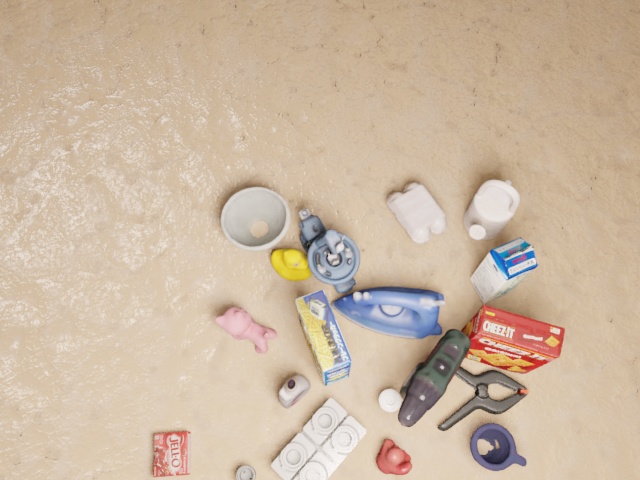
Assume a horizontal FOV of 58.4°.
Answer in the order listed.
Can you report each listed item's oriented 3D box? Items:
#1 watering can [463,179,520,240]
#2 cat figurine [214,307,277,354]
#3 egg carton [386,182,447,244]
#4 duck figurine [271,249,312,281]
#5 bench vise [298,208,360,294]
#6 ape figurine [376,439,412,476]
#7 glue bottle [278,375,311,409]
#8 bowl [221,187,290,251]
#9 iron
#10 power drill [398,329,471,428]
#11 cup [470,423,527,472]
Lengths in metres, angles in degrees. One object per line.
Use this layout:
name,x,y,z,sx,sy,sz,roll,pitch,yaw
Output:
watering can,0.403,-0.073,1.333,0.101,0.194,0.173,11,69,5
cat figurine,-0.165,0.194,1.277,0.127,0.118,0.067,25,71,10
egg carton,0.238,-0.066,1.399,0.107,0.069,0.150,-31,71,-11
duck figurine,-0.068,0.048,1.350,0.104,0.086,0.077,24,71,10
bench vise,0.004,0.013,1.291,0.207,0.220,0.121,39,74,14
ape figurine,0.154,0.452,1.187,0.076,0.092,0.077,-18,69,-6
glue bottle,-0.057,0.312,1.200,0.037,0.173,0.078,42,75,16
bowl,-0.153,-0.040,1.391,0.167,0.075,0.167,0,69,1
iron,0.153,0.144,1.280,0.258,0.141,0.118,6,69,3
power drill,0.225,0.295,1.185,0.075,0.208,0.230,34,73,13
cup,0.362,0.437,1.189,0.117,0.095,0.092,24,71,10
